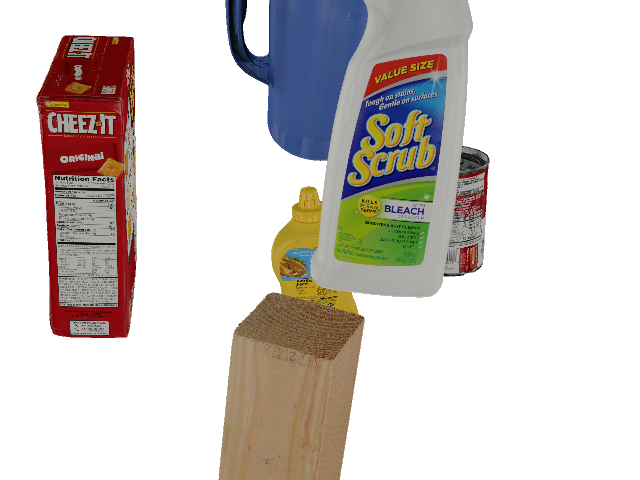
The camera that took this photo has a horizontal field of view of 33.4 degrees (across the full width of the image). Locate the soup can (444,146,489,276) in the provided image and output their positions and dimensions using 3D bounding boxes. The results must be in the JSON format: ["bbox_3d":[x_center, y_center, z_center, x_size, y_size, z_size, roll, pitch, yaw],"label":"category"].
[{"bbox_3d":[0.115,-0.026,0.958,0.068,0.102,0.068,-1,24,0],"label":"soup can"}]

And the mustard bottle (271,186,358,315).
[{"bbox_3d":[-0.007,0.031,1.220,0.096,0.192,0.058,-5,23,-3],"label":"mustard bottle"}]

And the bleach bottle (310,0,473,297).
[{"bbox_3d":[0.050,-0.087,0.747,0.102,0.251,0.068,6,23,7],"label":"bleach bottle"}]

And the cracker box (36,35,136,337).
[{"bbox_3d":[-0.195,-0.048,0.908,0.072,0.214,0.164,0,27,-7],"label":"cracker box"}]

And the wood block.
[{"bbox_3d":[-0.029,0.162,0.927,0.090,0.206,0.090,14,25,14],"label":"wood block"}]

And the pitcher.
[{"bbox_3d":[-0.005,-0.202,1.100,0.149,0.243,0.144,31,51,19],"label":"pitcher"}]
